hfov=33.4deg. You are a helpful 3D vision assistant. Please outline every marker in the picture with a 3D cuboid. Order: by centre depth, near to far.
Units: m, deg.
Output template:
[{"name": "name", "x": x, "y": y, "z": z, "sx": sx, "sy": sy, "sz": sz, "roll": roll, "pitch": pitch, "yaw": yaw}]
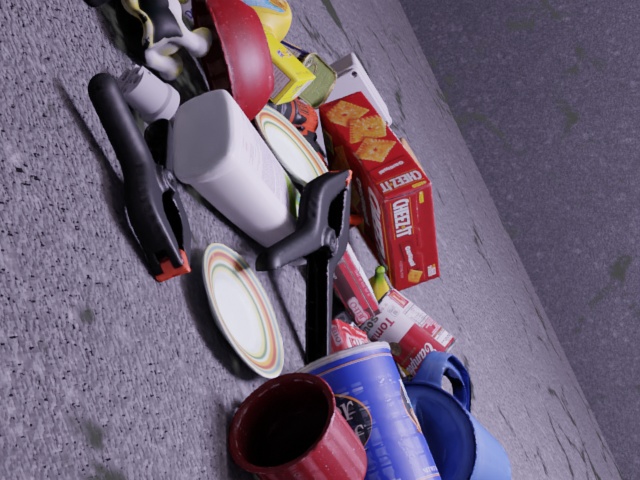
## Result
[{"name": "marker", "x": 0.051, "y": 0.123, "z": 1.249, "sx": 0.121, "sy": 0.020, "sz": 0.020, "roll": 48, "pitch": 22, "yaw": -44}]

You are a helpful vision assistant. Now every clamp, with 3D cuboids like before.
[{"name": "clamp", "x": -0.143, "y": -0.053, "z": 0.867, "sx": 0.120, "sy": 0.039, "sz": 0.171, "roll": 37, "pitch": 31, "yaw": -56}, {"name": "clamp", "x": -0.007, "y": 0.001, "z": 1.068, "sx": 0.164, "sy": 0.036, "sz": 0.210, "roll": 61, "pitch": 36, "yaw": -49}]

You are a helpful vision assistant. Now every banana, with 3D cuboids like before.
[{"name": "banana", "x": 0.101, "y": 0.123, "z": 1.351, "sx": 0.198, "sy": 0.037, "sz": 0.070, "roll": 62, "pitch": -7, "yaw": -7}]

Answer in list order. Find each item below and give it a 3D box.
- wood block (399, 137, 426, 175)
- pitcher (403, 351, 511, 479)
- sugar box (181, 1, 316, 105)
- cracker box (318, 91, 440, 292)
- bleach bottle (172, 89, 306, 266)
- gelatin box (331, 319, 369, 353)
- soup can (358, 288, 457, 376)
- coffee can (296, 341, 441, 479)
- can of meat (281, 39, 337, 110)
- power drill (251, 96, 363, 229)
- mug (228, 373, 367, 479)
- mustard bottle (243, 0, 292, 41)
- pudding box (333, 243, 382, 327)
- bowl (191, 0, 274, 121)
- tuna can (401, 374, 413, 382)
[{"name": "wood block", "x": 0.108, "y": -0.062, "z": 1.592, "sx": 0.090, "sy": 0.091, "sz": 0.206, "roll": 57, "pitch": 17, "yaw": -22}, {"name": "pitcher", "x": 0.129, "y": 0.225, "z": 1.125, "sx": 0.145, "sy": 0.149, "sz": 0.242, "roll": 57, "pitch": 8, "yaw": 26}, {"name": "sugar box", "x": -0.089, "y": -0.232, "z": 1.221, "sx": 0.176, "sy": 0.048, "sz": 0.093, "roll": 46, "pitch": 16, "yaw": 1}, {"name": "cracker box", "x": 0.074, "y": -0.064, "z": 1.366, "sx": 0.214, "sy": 0.072, "sz": 0.164, "roll": -119, "pitch": -168, "yaw": -45}, {"name": "bleach bottle", "x": -0.058, "y": -0.039, "z": 1.081, "sx": 0.250, "sy": 0.068, "sz": 0.102, "roll": 50, "pitch": 27, "yaw": -49}, {"name": "gelatin box", "x": 0.035, "y": 0.130, "z": 1.163, "sx": 0.089, "sy": 0.030, "sz": 0.073, "roll": 34, "pitch": 33, "yaw": -62}, {"name": "soup can", "x": 0.104, "y": 0.114, "z": 1.278, "sx": 0.102, "sy": 0.068, "sz": 0.068, "roll": 39, "pitch": 14, "yaw": 8}, {"name": "coffee can", "x": 0.040, "y": 0.176, "z": 0.973, "sx": 0.102, "sy": 0.103, "sz": 0.140, "roll": 23, "pitch": 43, "yaw": -67}, {"name": "can of meat", "x": -0.038, "y": -0.221, "z": 1.379, "sx": 0.084, "sy": 0.057, "sz": 0.102, "roll": 32, "pitch": 2, "yaw": 24}, {"name": "power drill", "x": -0.023, "y": -0.095, "z": 1.288, "sx": 0.188, "sy": 0.057, "sz": 0.184, "roll": 67, "pitch": 20, "yaw": 10}, {"name": "mug", "x": -0.021, "y": 0.162, "z": 0.856, "sx": 0.117, "sy": 0.093, "sz": 0.081, "roll": 27, "pitch": -24, "yaw": 48}, {"name": "mustard bottle", "x": -0.086, "y": -0.291, "z": 1.337, "sx": 0.096, "sy": 0.058, "sz": 0.191, "roll": 6, "pitch": 44, "yaw": -22}, {"name": "pudding box", "x": 0.031, "y": 0.042, "z": 1.237, "sx": 0.090, "sy": 0.039, "sz": 0.113, "roll": 62, "pitch": 4, "yaw": -11}, {"name": "bowl", "x": -0.087, "y": -0.192, "z": 1.113, "sx": 0.162, "sy": 0.055, "sz": 0.162, "roll": 165, "pitch": -90, "yaw": -79}, {"name": "tuna can", "x": 0.114, "y": 0.207, "z": 1.290, "sx": 0.086, "sy": 0.034, "sz": 0.086, "roll": 55, "pitch": 17, "yaw": -27}]
